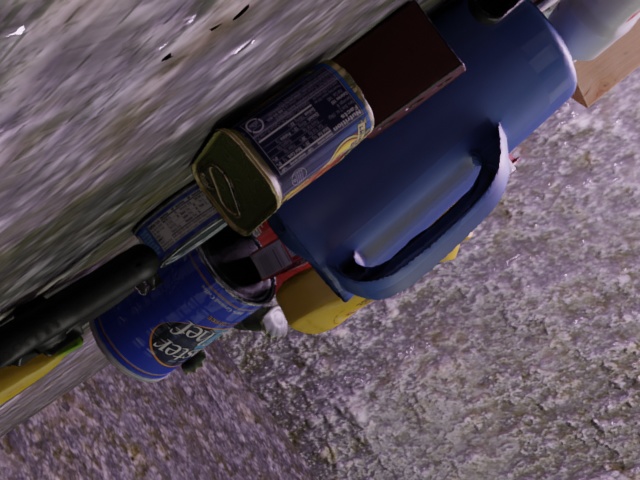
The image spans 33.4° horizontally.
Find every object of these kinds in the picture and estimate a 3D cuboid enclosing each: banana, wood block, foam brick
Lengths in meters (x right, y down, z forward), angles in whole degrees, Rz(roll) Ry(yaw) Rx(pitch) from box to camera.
[{"bbox_3d":[-0.298,0.133,0.919,0.197,0.037,0.070,-34,176,-37],"label":"banana"},{"bbox_3d":[0.307,-0.242,1.062,0.206,0.090,0.090,-39,-138,-1],"label":"wood block"},{"bbox_3d":[0.045,-0.106,0.674,0.078,0.051,0.053,-36,179,11],"label":"foam brick"}]

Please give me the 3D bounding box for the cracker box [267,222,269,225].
[{"bbox_3d":[0.052,-0.096,0.980,0.213,0.072,0.164,-35,179,-26],"label":"cracker box"}]

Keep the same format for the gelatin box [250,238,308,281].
[{"bbox_3d":[-0.006,0.001,0.940,0.089,0.030,0.073,-29,175,31],"label":"gelatin box"}]

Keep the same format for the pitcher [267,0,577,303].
[{"bbox_3d":[0.070,-0.071,0.777,0.243,0.149,0.145,-39,179,-2],"label":"pitcher"}]

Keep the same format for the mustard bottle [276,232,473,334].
[{"bbox_3d":[0.059,0.015,0.915,0.192,0.058,0.096,-32,167,27],"label":"mustard bottle"}]

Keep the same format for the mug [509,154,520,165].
[{"bbox_3d":[0.144,-0.081,1.138,0.117,0.081,0.093,-40,179,-19],"label":"mug"}]

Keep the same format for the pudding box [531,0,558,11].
[{"bbox_3d":[0.170,-0.203,0.864,0.090,0.039,0.114,-36,-179,-13],"label":"pudding box"}]

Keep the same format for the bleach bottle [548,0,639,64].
[{"bbox_3d":[0.249,-0.216,0.772,0.251,0.068,0.102,-48,177,39],"label":"bleach bottle"}]

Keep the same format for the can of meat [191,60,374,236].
[{"bbox_3d":[-0.022,-0.056,0.646,0.083,0.057,0.102,-38,-179,-22],"label":"can of meat"}]

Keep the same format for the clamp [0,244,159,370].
[{"bbox_3d":[-0.187,0.054,0.742,0.171,0.039,0.120,-36,179,-31],"label":"clamp"}]

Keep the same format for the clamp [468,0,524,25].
[{"bbox_3d":[0.164,-0.198,0.687,0.165,0.036,0.210,-40,-179,14],"label":"clamp"}]

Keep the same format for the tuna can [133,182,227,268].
[{"bbox_3d":[-0.093,-0.016,0.783,0.086,0.034,0.086,-36,179,-1],"label":"tuna can"}]

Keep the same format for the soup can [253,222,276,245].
[{"bbox_3d":[-0.081,-0.002,1.104,0.102,0.068,0.069,-35,179,-26],"label":"soup can"}]

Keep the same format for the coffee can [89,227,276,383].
[{"bbox_3d":[-0.124,0.050,0.958,0.140,0.103,0.102,-36,179,25],"label":"coffee can"}]

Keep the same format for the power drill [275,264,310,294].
[{"bbox_3d":[0.024,-0.008,1.172,0.184,0.057,0.187,-40,178,3],"label":"power drill"}]
